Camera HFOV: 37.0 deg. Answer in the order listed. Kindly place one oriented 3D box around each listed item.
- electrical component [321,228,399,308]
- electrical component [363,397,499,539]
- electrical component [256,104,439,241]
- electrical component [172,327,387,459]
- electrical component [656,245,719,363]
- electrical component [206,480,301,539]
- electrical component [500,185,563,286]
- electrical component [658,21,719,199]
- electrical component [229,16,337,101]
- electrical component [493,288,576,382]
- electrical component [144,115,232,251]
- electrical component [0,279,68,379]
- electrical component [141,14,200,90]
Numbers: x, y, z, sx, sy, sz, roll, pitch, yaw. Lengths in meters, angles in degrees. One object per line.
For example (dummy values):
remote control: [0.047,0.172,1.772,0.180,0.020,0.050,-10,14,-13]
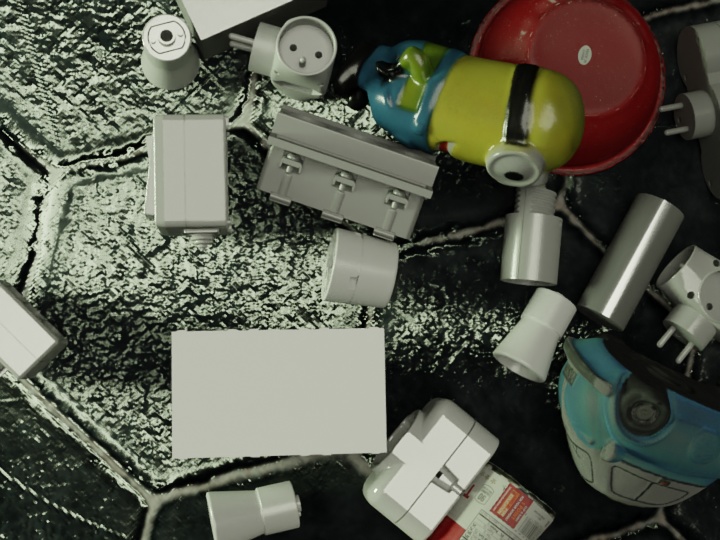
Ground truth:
electrical component: [0.000,0.000,0.799,0.047,0.055,0.055,11,84,-9]
electrical component: [0.048,0.143,0.791,0.059,0.054,0.095,40,83,-1]
electrical component: [-0.010,-0.070,0.794,0.121,0.078,0.063,18,105,-4]
electrical component: [-0.059,0.088,0.781,0.150,0.062,0.089,-1,85,-6]
electrical component: [0.261,0.035,0.827,0.077,0.044,0.079,41,83,-1]
electrical component: [-0.076,0.177,0.783,0.065,0.044,0.044,-11,86,-11]
electrical component: [0.132,-0.030,0.820,0.043,0.043,0.081,7,85,-5]
electrical component: [0.269,-0.122,0.837,0.074,0.052,0.138,-12,86,-7]
electrical component: [-0.058,-0.159,0.794,0.079,0.077,0.043,15,84,-4]
electrical component: [0.135,0.047,0.815,0.044,0.044,0.065,32,78,-2]
electrical component: [-0.126,-0.061,0.787,0.061,0.062,0.096,-1,85,-6]
electrical component: [-0.262,0.056,0.770,0.066,0.047,0.076,45,82,-1]
electrical component: [-0.141,-0.162,0.791,0.044,0.065,0.044,1,84,-7]
